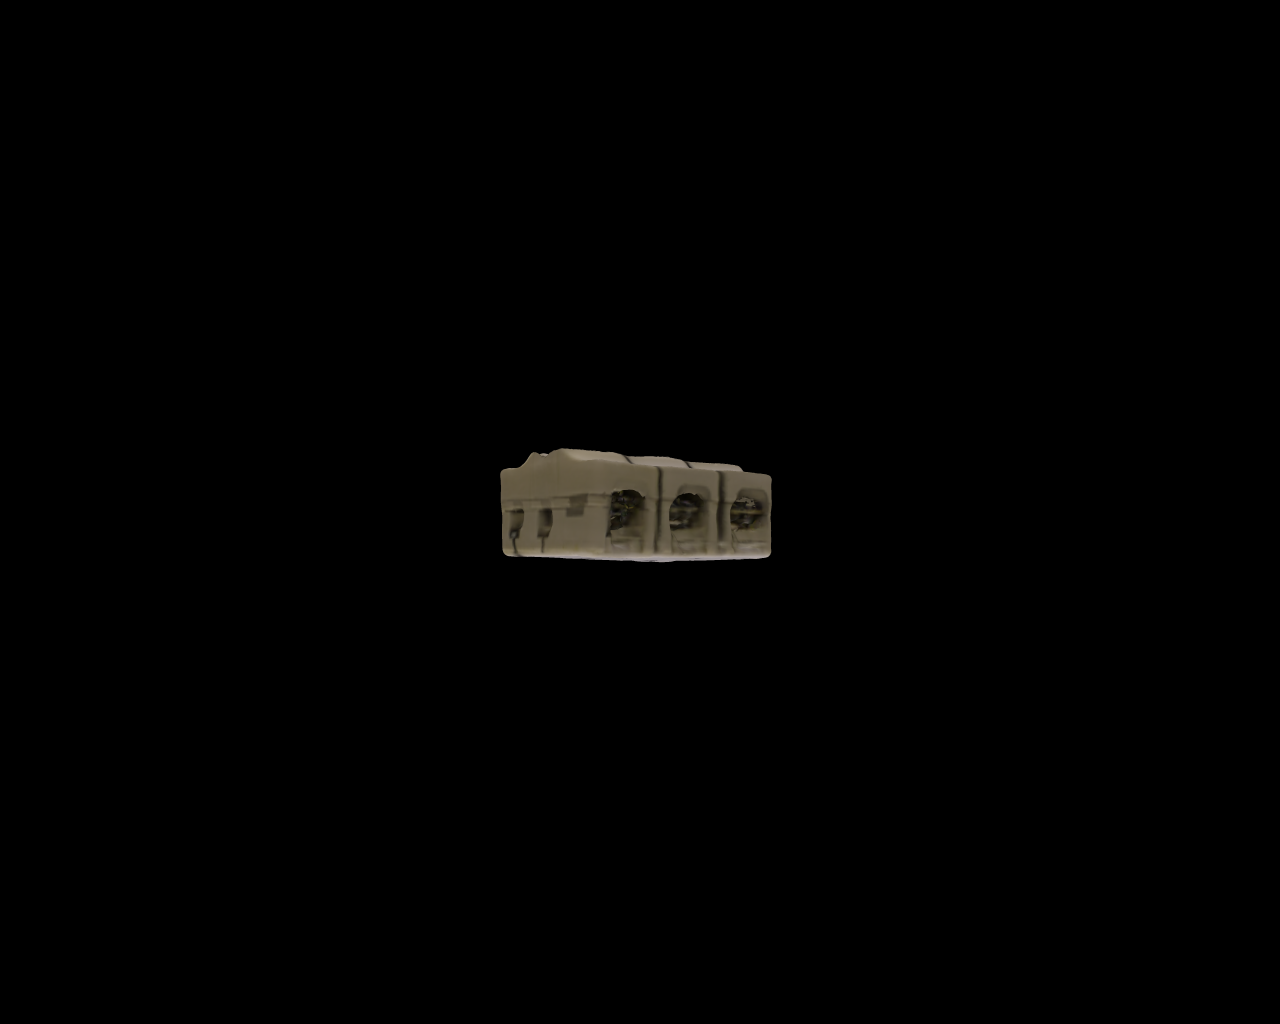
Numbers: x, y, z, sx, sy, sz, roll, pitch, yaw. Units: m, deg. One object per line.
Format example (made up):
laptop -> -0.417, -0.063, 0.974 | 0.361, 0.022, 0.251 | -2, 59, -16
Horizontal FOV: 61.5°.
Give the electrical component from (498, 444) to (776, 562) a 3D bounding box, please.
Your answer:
electrical component -> 0.001, -0.003, 0.650 | 0.150, 0.061, 0.089 | 4, -6, -43
